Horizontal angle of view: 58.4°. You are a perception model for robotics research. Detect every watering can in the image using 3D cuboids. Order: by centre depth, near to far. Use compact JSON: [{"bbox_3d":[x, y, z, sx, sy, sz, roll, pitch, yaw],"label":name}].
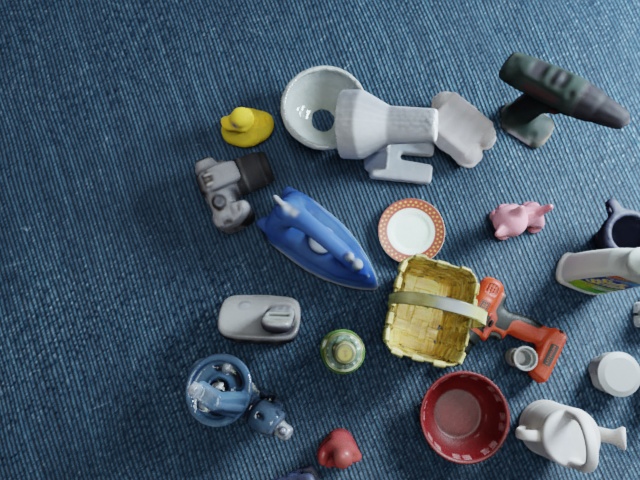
[{"bbox_3d":[0.427,0.331,0.972,0.173,0.194,0.101,-20,82,-4],"label":"watering can"}]

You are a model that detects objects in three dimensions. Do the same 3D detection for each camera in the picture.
[{"bbox_3d":[-0.152,-0.102,1.072,0.137,0.101,0.143,-23,82,-5],"label":"camera"}]

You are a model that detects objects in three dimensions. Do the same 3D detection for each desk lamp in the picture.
[{"bbox_3d":[0.124,-0.187,1.036,0.203,0.213,0.118,6,81,0],"label":"desk lamp"}]

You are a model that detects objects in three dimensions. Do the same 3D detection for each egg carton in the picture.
[{"bbox_3d":[0.266,-0.216,1.117,0.150,0.069,0.107,40,82,5],"label":"egg carton"}]

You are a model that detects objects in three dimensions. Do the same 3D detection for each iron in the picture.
[{"bbox_3d":[0.010,0.004,1.039,0.258,0.141,0.119,36,82,4],"label":"iron"}]

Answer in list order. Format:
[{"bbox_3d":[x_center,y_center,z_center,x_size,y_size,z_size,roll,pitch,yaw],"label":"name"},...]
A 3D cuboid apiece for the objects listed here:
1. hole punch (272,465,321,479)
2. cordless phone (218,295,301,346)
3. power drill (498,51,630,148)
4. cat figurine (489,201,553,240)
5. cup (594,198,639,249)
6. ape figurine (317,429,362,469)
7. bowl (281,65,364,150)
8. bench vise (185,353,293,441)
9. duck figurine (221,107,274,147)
[{"bbox_3d":[-0.039,0.462,0.991,0.101,0.091,0.108,-19,82,-4],"label":"hole punch"},{"bbox_3d":[-0.108,0.137,0.993,0.147,0.185,0.094,0,81,-1],"label":"cordless phone"},{"bbox_3d":[0.423,-0.247,1.056,0.229,0.208,0.076,33,82,4],"label":"power drill"},{"bbox_3d":[0.371,-0.042,1.068,0.128,0.118,0.067,-16,82,-4],"label":"cat figurine"},{"bbox_3d":[0.554,-0.017,1.080,0.091,0.095,0.118,-22,82,-5],"label":"cup"},{"bbox_3d":[0.036,0.376,1.007,0.078,0.092,0.076,17,81,1],"label":"ape figurine"},{"bbox_3d":[0.008,-0.247,1.112,0.167,0.074,0.167,0,81,-1],"label":"bowl"},{"bbox_3d":[-0.136,0.261,0.955,0.207,0.219,0.121,14,81,1],"label":"bench vise"},{"bbox_3d":[-0.142,-0.226,1.099,0.104,0.086,0.077,-11,81,-3],"label":"duck figurine"}]
